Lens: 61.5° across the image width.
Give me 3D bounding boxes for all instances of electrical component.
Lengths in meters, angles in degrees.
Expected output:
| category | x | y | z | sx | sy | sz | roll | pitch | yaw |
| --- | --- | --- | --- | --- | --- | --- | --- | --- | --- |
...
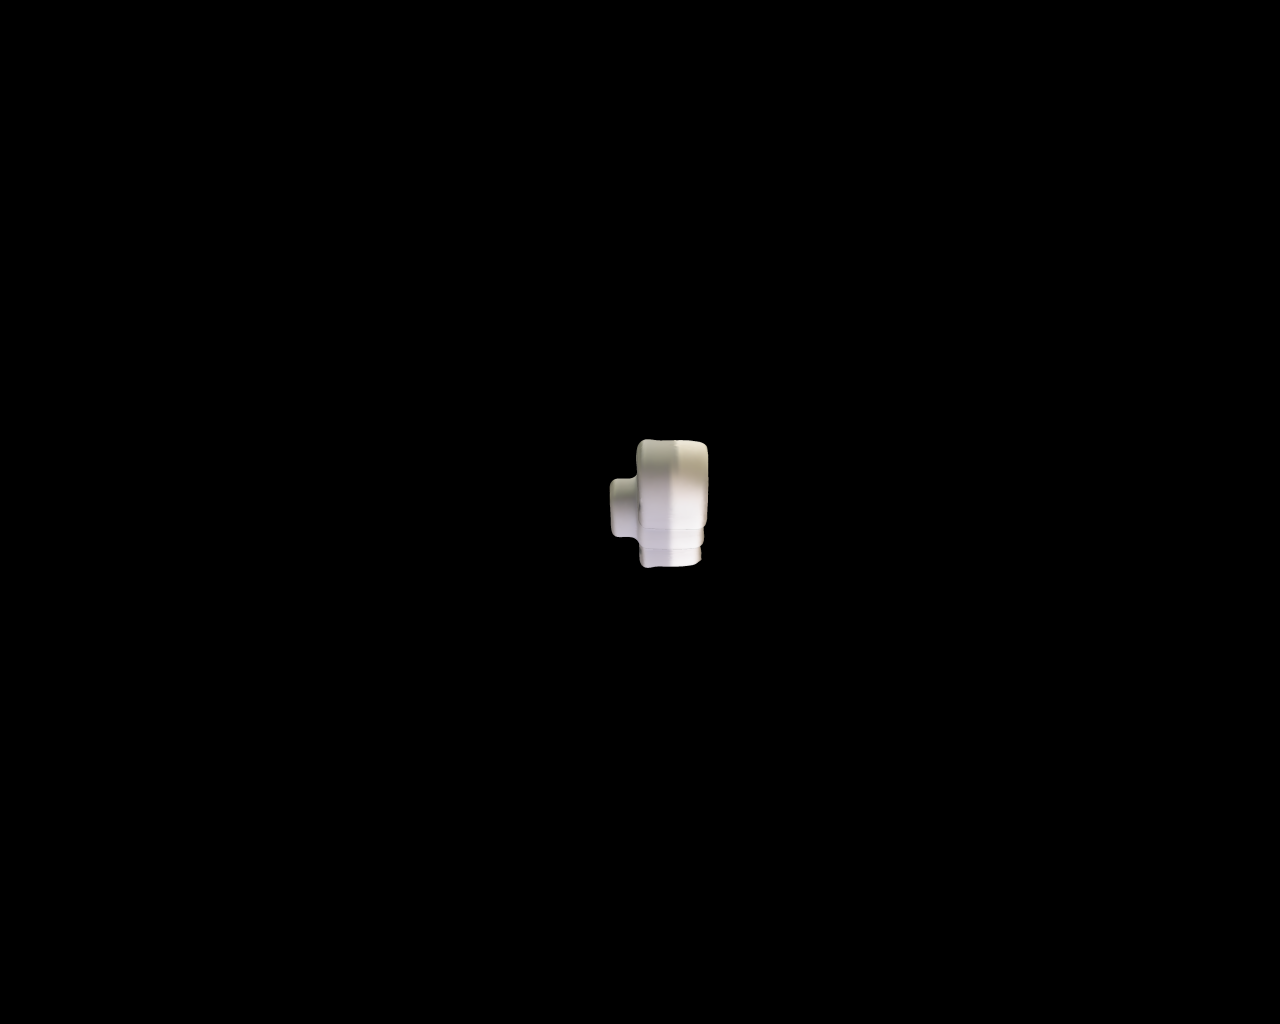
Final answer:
| category | x | y | z | sx | sy | sz | roll | pitch | yaw |
| --- | --- | --- | --- | --- | --- | --- | --- | --- | --- |
| electrical component | 0.001 | -0.003 | 0.650 | 0.074 | 0.052 | 0.138 | 0 | -17 | 0 |
